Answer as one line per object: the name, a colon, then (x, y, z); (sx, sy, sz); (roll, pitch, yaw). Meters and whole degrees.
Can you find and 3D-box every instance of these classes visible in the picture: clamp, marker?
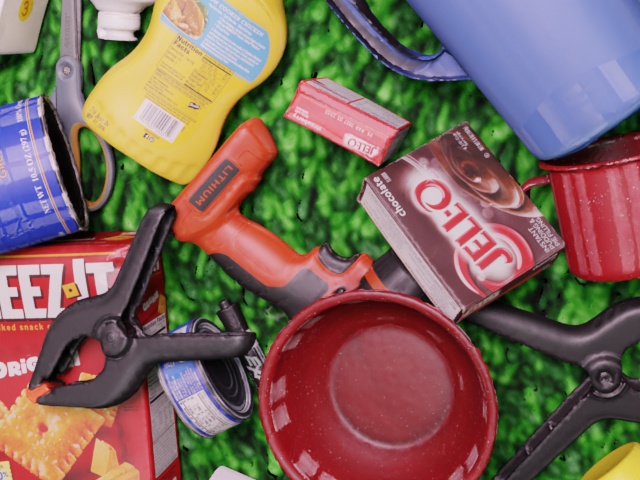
clamp: (-0.129, 0.071, 0.747); (0.171, 0.039, 0.120); (-45, 73, 14)
clamp: (0.192, 0.084, 0.754); (0.210, 0.036, 0.164); (-21, 104, 13)
marker: (-0.046, 0.100, 0.818); (0.020, 0.020, 0.121); (-27, 94, 15)

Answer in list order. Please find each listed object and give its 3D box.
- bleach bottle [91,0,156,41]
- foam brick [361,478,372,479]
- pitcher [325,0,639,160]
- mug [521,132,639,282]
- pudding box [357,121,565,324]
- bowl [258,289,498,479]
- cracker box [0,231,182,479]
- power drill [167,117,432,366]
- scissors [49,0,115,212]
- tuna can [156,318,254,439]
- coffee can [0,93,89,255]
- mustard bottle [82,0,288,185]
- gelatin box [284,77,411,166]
bleach bottle: (-0.147, -0.269, 0.751); (0.103, 0.068, 0.251); (7, 104, 12)
foam brick: (0.057, 0.186, 0.783); (0.053, 0.078, 0.051); (7, 103, 10)
pitcher: (0.108, -0.169, 0.688); (0.144, 0.149, 0.243); (-38, 95, -20)
mug: (0.189, -0.021, 0.717); (0.117, 0.093, 0.081); (-7, 104, 30)
pudding box: (0.093, -0.012, 0.714); (0.090, 0.039, 0.113); (-30, 71, -22)
bowl: (0.042, 0.107, 0.723); (0.162, 0.055, 0.162); (3, 100, 16)
cracker box: (-0.201, 0.105, 0.824); (0.164, 0.072, 0.214); (-2, 99, 11)
power drill: (-0.005, 0.001, 0.772); (0.187, 0.057, 0.184); (44, 101, 2)
scissors: (-0.207, -0.118, 0.813); (0.096, 0.016, 0.202); (-9, 98, 13)
tuna can: (-0.085, 0.101, 0.792); (0.034, 0.086, 0.086); (-28, 94, 13)
coffee can: (-0.247, -0.036, 0.755); (0.140, 0.103, 0.103); (-16, 97, -4)
mustard bottle: (-0.079, -0.139, 0.759); (0.096, 0.058, 0.192); (34, 105, -16)
gelatin box: (0.021, -0.082, 0.735); (0.073, 0.089, 0.030); (28, 104, 5)
